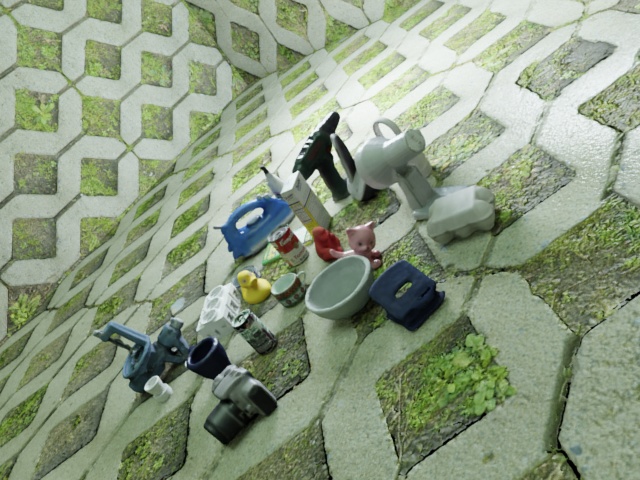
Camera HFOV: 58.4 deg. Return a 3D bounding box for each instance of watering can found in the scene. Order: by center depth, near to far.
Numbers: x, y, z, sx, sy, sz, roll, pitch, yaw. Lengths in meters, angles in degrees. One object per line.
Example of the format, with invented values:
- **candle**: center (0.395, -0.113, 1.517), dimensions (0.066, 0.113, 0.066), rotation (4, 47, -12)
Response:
- **watering can**: center (0.197, -0.229, 1.474), dimensions (0.100, 0.194, 0.173), rotation (-11, 37, 43)

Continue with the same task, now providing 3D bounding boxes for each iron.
- **iron**: center (-0.200, -0.064, 1.774), dimensions (0.258, 0.142, 0.118), rotation (-42, 26, -7)

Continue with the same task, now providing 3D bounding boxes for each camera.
- **camera**: center (-0.183, 0.331, 1.160), dimensions (0.137, 0.101, 0.142), rotation (-49, 28, -21)

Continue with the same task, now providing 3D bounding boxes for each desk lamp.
- **desk lamp**: center (0.207, -0.156, 1.320), dimensions (0.202, 0.214, 0.118), rotation (-3, 43, 50)

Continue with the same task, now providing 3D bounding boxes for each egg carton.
- **egg carton**: center (0.297, -0.053, 1.205), dimensions (0.150, 0.069, 0.107), rotation (-22, 31, 30)

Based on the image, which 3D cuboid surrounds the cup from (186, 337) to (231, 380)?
- **cup**: center (-0.254, 0.286, 1.331), dimensions (0.117, 0.095, 0.092), rotation (1, 46, 52)

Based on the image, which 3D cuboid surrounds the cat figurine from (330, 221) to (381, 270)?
- **cat figurine**: center (0.083, 0.016, 1.311), dimensions (0.127, 0.118, 0.067), rotation (-28, 28, 21)

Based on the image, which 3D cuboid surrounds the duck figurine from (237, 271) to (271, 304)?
- **duck figurine**: center (-0.187, 0.117, 1.528), dimensions (0.104, 0.086, 0.078), rotation (4, 48, 54)

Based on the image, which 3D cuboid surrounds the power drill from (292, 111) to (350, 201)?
- **power drill**: center (0.029, -0.230, 1.673), dimensions (0.230, 0.209, 0.075), rotation (-49, 28, -22)

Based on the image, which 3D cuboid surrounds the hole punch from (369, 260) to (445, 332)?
- **hole punch**: center (0.166, 0.103, 1.096), dimensions (0.109, 0.091, 0.100), rotation (-44, 27, -12)

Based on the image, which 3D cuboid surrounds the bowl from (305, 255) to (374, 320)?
- **bowl**: center (0.055, 0.115, 1.236), dimensions (0.167, 0.075, 0.167), rotation (-30, 27, 17)

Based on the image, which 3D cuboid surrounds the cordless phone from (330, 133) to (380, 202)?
- **cordless phone**: center (0.088, -0.205, 1.584), dimensions (0.094, 0.185, 0.147), rotation (-39, 26, -1)

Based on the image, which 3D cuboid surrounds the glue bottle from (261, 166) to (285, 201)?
- **glue bottle**: center (-0.134, -0.170, 1.825), dimensions (0.077, 0.173, 0.037), rotation (0, 45, 52)

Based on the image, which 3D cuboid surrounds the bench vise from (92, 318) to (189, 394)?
- **bench vise**: center (-0.464, 0.264, 1.490), dimensions (0.121, 0.220, 0.208), rotation (2, 47, 53)

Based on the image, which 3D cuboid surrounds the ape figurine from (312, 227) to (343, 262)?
- **ape figurine**: center (0.013, 0.005, 1.447), dimensions (0.076, 0.092, 0.078), rotation (-11, 37, 43)
